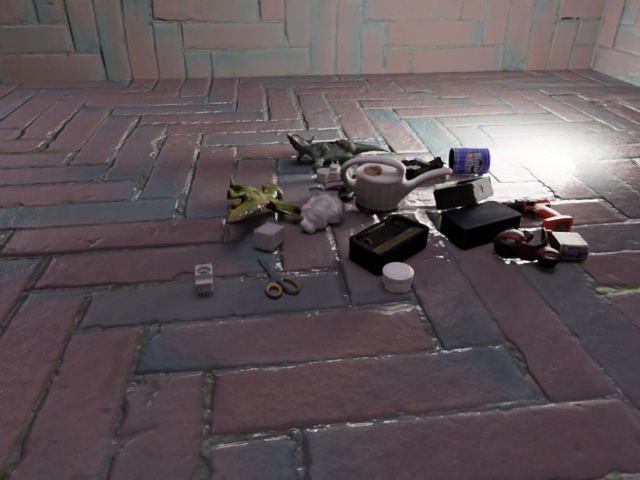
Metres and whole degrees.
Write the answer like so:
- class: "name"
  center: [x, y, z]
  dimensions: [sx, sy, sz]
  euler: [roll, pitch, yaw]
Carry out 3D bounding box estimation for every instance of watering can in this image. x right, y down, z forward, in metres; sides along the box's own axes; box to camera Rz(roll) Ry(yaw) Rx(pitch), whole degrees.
- class: "watering can"
  center: [0.235, -0.175, 1.663]
  dimensions: [0.348, 0.219, 0.106]
  euler: [8, 50, 9]

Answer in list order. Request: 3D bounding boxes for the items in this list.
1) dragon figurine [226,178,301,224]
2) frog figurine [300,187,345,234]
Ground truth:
- class: "dragon figurine"
  center: [-0.176, -0.112, 1.645]
  dimensions: [0.243, 0.120, 0.417]
  euler: [5, 23, -10]
- class: "frog figurine"
  center: [0.005, -0.082, 1.638]
  dimensions: [0.137, 0.120, 0.162]
  euler: [14, 67, 7]
